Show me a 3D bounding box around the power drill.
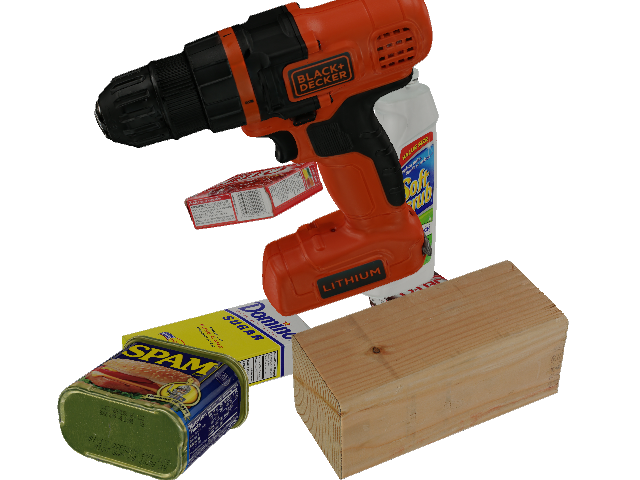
[{"bbox_3d":[-0.017,-0.042,0.611,0.184,0.187,0.057,-17,43,-2],"label":"power drill"}]

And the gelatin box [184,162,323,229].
[{"bbox_3d":[-0.055,-0.038,0.874,0.089,0.030,0.073,-7,15,37],"label":"gelatin box"}]

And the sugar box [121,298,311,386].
[{"bbox_3d":[-0.099,0.110,1.068,0.176,0.048,0.093,-16,32,-27],"label":"sugar box"}]

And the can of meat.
[{"bbox_3d":[-0.112,0.111,0.716,0.102,0.057,0.083,10,22,22],"label":"can of meat"}]

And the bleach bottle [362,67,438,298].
[{"bbox_3d":[0.080,-0.069,1.159,0.102,0.251,0.068,-17,29,-34],"label":"bleach bottle"}]

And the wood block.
[{"bbox_3d":[0.088,0.102,0.878,0.205,0.090,0.091,-17,40,-19],"label":"wood block"}]

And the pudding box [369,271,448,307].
[{"bbox_3d":[0.140,0.084,1.574,0.113,0.039,0.090,-15,23,-19],"label":"pudding box"}]
